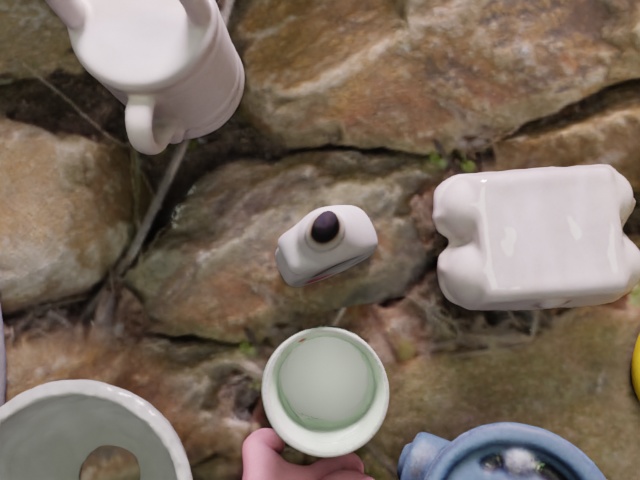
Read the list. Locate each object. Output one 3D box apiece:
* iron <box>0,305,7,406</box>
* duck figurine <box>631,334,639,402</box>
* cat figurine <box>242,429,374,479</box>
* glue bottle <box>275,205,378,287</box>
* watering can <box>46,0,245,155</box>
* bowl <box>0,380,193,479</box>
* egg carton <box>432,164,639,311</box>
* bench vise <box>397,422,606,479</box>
[{"bbox_3d":[-0.306,0.109,0.392,0.118,0.141,0.258,-12,83,0],"label":"iron"},{"bbox_3d":[0.278,0.097,0.408,0.077,0.086,0.104,2,83,2],"label":"duck figurine"},{"bbox_3d":[-0.004,0.182,0.389,0.127,0.118,0.067,11,84,3],"label":"cat figurine"},{"bbox_3d":[0.004,0.001,0.382,0.078,0.173,0.037,-28,83,-2],"label":"glue bottle"},{"bbox_3d":[-0.119,-0.152,0.392,0.101,0.194,0.173,-20,83,-1],"label":"watering can"},{"bbox_3d":[-0.165,0.182,0.414,0.167,0.075,0.167,0,83,1],"label":"bowl"},{"bbox_3d":[0.161,-0.001,0.431,0.150,0.069,0.107,-5,83,1],"label":"egg carton"},{"bbox_3d":[0.157,0.174,0.335,0.207,0.220,0.121,1,83,2],"label":"bench vise"}]
